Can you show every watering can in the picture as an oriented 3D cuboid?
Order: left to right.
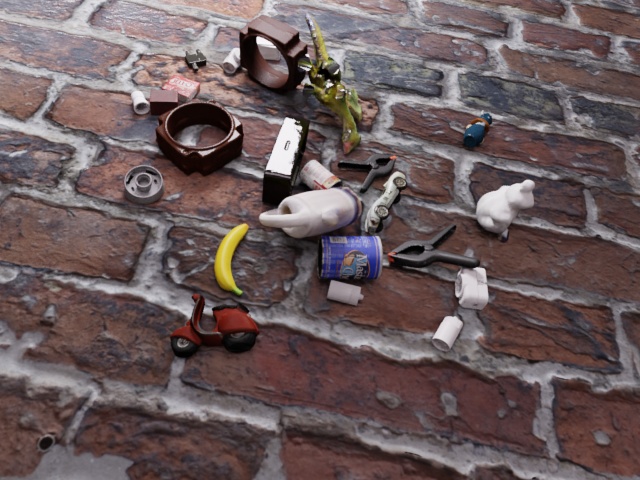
[{"bbox_3d":[0.004,-0.060,1.189,0.226,0.103,0.348,-15,11,-33],"label":"watering can"}]

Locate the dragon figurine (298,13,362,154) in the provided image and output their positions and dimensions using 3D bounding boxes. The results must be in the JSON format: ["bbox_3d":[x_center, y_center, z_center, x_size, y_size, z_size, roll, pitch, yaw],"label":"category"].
[{"bbox_3d":[0.049,-0.448,1.511,0.121,0.417,0.240,-17,-22,24],"label":"dragon figurine"}]

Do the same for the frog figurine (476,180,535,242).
[{"bbox_3d":[0.478,-0.093,1.332,0.123,0.140,0.155,30,-35,14],"label":"frog figurine"}]
